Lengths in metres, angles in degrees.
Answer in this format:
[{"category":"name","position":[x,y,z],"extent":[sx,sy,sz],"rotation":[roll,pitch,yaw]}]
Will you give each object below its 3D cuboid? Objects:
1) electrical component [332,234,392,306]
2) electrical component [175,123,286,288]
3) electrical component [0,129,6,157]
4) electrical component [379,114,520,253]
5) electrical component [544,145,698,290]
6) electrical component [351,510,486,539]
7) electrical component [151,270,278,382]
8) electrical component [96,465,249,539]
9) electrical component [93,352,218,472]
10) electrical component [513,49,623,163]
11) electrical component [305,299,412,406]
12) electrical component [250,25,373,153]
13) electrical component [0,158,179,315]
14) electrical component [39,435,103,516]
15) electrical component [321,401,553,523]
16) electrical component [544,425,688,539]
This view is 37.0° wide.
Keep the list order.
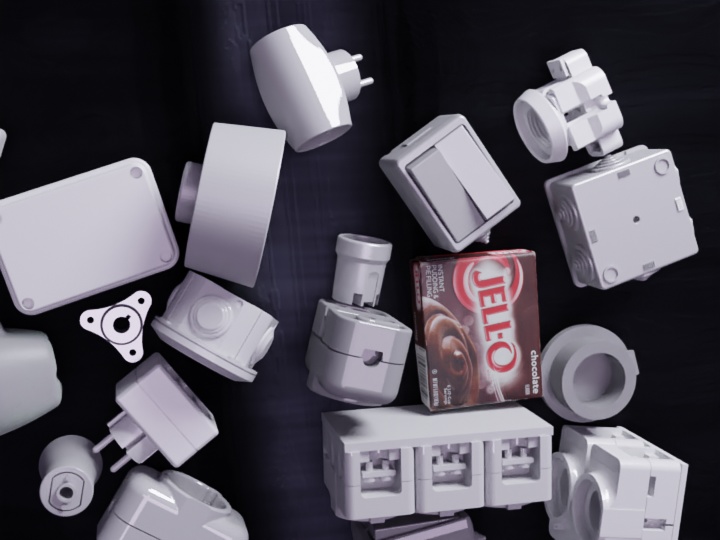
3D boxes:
[{"category":"electrical component","position":[0.000,0.000,0.779],"extent":[0.040,0.040,0.046],"rotation":[8,100,-13]},{"category":"electrical component","position":[-0.090,-0.047,0.721],"extent":[0.060,0.108,0.108],"rotation":[12,94,-7]},{"category":"electrical component","position":[-0.299,-0.057,0.697],"extent":[0.109,0.056,0.108],"rotation":[17,93,-14]},{"category":"electrical component","position":[0.069,-0.057,0.776],"extent":[0.062,0.061,0.096],"rotation":[-37,103,-6]},{"category":"electrical component","position":[0.199,-0.039,0.813],"extent":[0.100,0.048,0.099],"rotation":[-21,100,-9]},{"category":"electrical component","position":[0.047,0.203,0.801],"extent":[0.096,0.062,0.061],"rotation":[-13,99,-11]},{"category":"electrical component","position":[-0.099,0.040,0.742],"extent":[0.080,0.080,0.051],"rotation":[31,84,-14]},{"category":"electrical component","position":[-0.130,0.182,0.764],"extent":[0.095,0.054,0.059],"rotation":[30,89,-14]},{"category":"electrical component","position":[-0.151,0.109,0.754],"extent":[0.077,0.047,0.065],"rotation":[-40,103,-5]},{"category":"electrical component","position":[0.150,-0.114,0.789],"extent":[0.057,0.058,0.078],"rotation":[-28,102,-11]},{"category":"electrical component","position":[-0.004,0.059,0.756],"extent":[0.054,0.095,0.059],"rotation":[12,94,-14]},{"category":"electrical component","position":[-0.026,-0.131,0.753],"extent":[0.079,0.043,0.077],"rotation":[-23,86,-30]},{"category":"electrical component","position":[-0.186,-0.024,0.726],"extent":[0.113,0.057,0.078],"rotation":[-20,100,-9]},{"category":"electrical component","position":[-0.200,0.143,0.738],"extent":[0.044,0.065,0.044],"rotation":[-1,97,-12]},{"category":"electrical component","position":[0.054,0.138,0.781],"extent":[0.150,0.089,0.061],"rotation":[-3,97,-12]},{"category":"electrical component","position":[0.181,0.220,0.810],"extent":[0.060,0.105,0.186],"rotation":[5,95,-13]}]
